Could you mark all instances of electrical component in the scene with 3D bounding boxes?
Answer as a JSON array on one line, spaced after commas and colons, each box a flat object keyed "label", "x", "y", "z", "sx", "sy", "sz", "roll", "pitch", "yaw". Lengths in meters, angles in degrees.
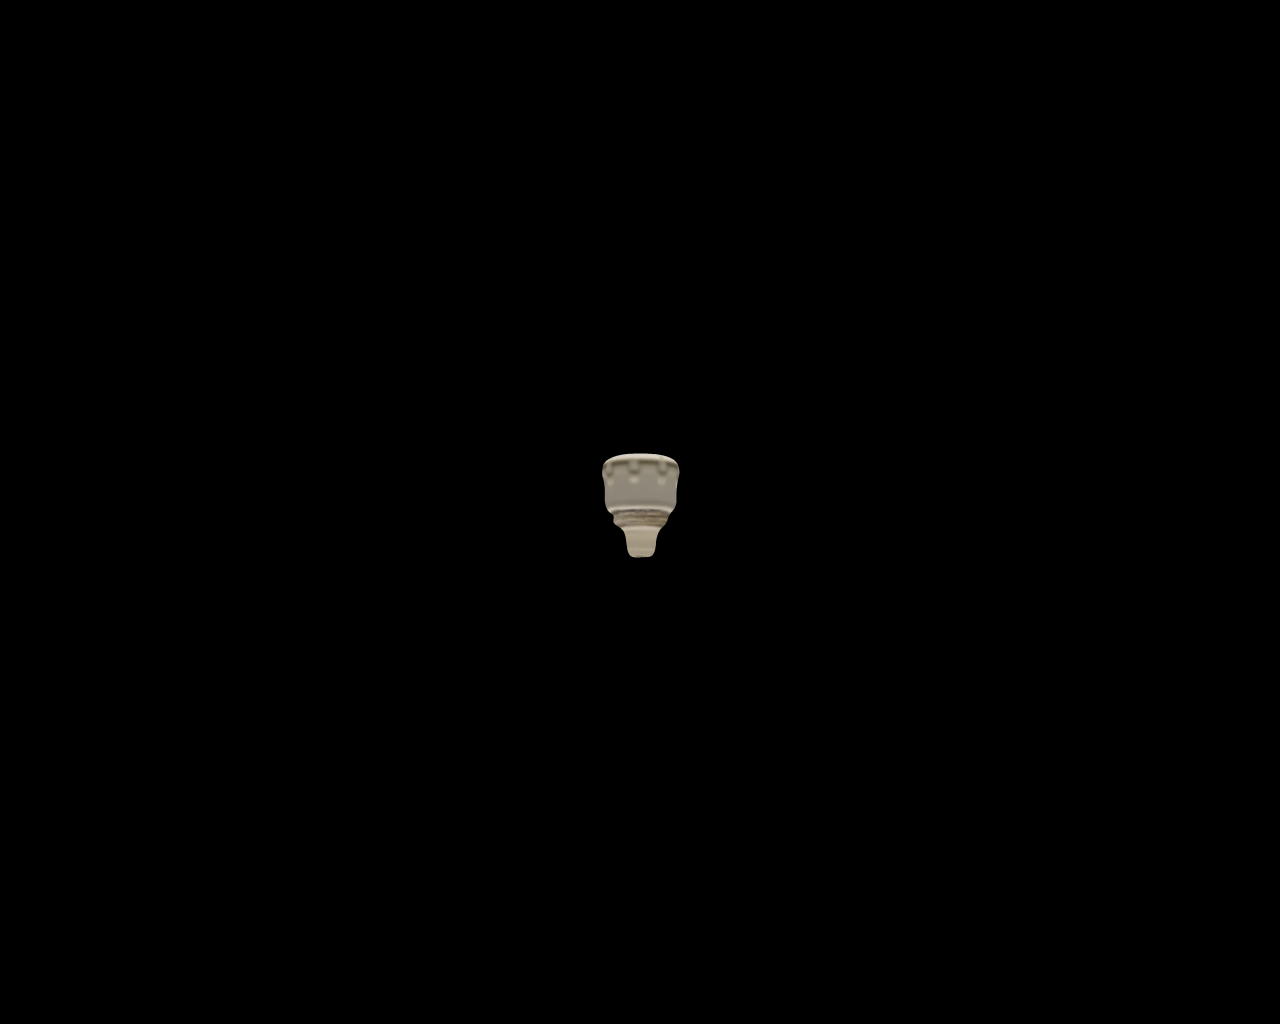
[{"label": "electrical component", "x": 0.001, "y": -0.003, "z": 0.650, "sx": 0.048, "sy": 0.062, "sz": 0.048, "roll": 0, "pitch": -7, "yaw": 0}]
